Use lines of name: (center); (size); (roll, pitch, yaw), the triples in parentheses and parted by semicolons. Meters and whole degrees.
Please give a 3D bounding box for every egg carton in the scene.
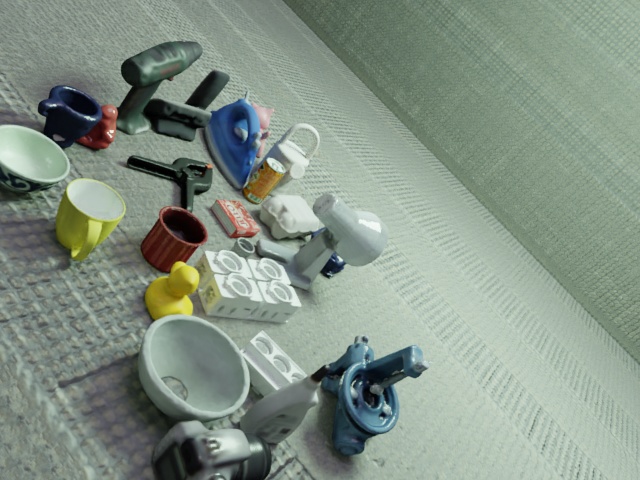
egg carton: (-0.070, -0.054, 1.346); (0.107, 0.069, 0.151); (52, 27, 18)

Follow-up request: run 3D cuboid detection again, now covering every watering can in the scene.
watering can: (-0.074, -0.202, 1.426); (0.101, 0.193, 0.172); (12, 39, -47)

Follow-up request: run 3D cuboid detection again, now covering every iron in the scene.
iron: (-0.189, -0.251, 1.399); (0.119, 0.141, 0.257); (20, 34, -39)

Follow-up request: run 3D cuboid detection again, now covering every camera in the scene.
camera: (-0.115, 0.291, 0.710); (0.137, 0.100, 0.143); (12, 39, -47)

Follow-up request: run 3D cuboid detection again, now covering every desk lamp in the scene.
desk lamp: (0.011, 0.004, 1.204); (0.204, 0.213, 0.117); (22, 32, -37)

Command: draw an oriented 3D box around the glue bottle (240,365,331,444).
glue bottle: (-0.040, 0.233, 0.824); (0.078, 0.173, 0.037); (23, 31, -34)

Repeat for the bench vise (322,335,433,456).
bench vise: (0.085, 0.223, 0.963); (0.122, 0.219, 0.207); (21, 32, -37)

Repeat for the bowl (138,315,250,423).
bowl: (-0.186, 0.190, 0.797); (0.168, 0.074, 0.167); (33, 27, -19)

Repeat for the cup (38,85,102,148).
cup: (-0.455, -0.209, 1.009); (0.091, 0.094, 0.118); (46, 26, 9)

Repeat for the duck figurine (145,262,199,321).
duck figurine: (-0.222, 0.081, 0.900); (0.078, 0.086, 0.104); (21, 33, -38)

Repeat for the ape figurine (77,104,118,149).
ape figurine: (-0.416, -0.219, 1.083); (0.078, 0.092, 0.076); (45, 25, 5)

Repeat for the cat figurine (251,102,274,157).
cat figurine: (-0.165, -0.308, 1.550); (0.067, 0.117, 0.127); (19, 34, -40)

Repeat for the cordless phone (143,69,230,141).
cordless phone: (-0.301, -0.329, 1.309); (0.148, 0.185, 0.094); (0, 48, -55)

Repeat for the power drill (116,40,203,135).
power drill: (-0.354, -0.329, 1.206); (0.075, 0.208, 0.230); (41, 25, -3)

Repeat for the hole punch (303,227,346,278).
hole punch: (0.033, 0.018, 1.356); (0.108, 0.091, 0.101); (49, 26, 14)
